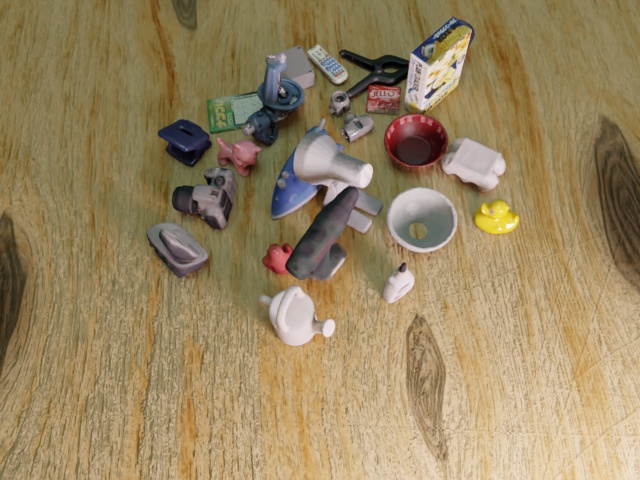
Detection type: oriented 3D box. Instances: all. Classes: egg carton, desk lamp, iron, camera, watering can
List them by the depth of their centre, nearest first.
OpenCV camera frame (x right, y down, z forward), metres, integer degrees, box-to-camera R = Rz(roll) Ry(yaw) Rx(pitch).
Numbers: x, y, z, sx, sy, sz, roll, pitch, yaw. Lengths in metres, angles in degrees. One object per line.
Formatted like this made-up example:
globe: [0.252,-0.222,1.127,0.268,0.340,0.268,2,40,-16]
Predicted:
watering can: [-0.053,0.158,1.235,0.172,0.194,0.101,3,67,4]
desk lamp: [0.047,-0.142,1.349,0.203,0.214,0.118,29,71,14]
iron: [-0.050,-0.177,1.407,0.118,0.141,0.258,30,71,14]
camera: [-0.289,-0.114,1.414,0.136,0.101,0.143,8,67,6]
egg carton: [0.383,-0.190,1.432,0.150,0.069,0.107,28,71,14]

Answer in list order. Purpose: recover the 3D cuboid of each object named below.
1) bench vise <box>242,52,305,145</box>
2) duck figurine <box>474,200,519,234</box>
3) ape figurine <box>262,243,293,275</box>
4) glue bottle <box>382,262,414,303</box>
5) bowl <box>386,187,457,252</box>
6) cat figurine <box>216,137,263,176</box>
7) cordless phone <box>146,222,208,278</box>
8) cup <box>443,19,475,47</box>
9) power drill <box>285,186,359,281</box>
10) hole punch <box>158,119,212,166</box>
bench vise: [-0.113,-0.351,1.442,0.121,0.220,0.207,18,69,10]
duck figurine: [0.426,-0.063,1.367,0.104,0.086,0.077,11,68,8]
ape figurine: [-0.099,0.037,1.345,0.078,0.092,0.076,-14,67,-3]
glue bottle: [0.177,0.086,1.267,0.078,0.173,0.037,-39,70,-13]
bowl: [0.240,-0.038,1.371,0.167,0.075,0.167,-1,67,2]
cat figurine: [-0.207,-0.224,1.448,0.127,0.118,0.067,27,71,13]
cordless phone: [-0.344,-0.002,1.322,0.147,0.185,0.094,39,74,17]
cup: [0.371,-0.526,1.563,0.091,0.095,0.117,-8,67,-1]
power drill: [0.012,0.005,1.290,0.075,0.208,0.230,33,72,16]
hole punch: [-0.351,-0.266,1.487,0.108,0.091,0.101,31,72,15]
